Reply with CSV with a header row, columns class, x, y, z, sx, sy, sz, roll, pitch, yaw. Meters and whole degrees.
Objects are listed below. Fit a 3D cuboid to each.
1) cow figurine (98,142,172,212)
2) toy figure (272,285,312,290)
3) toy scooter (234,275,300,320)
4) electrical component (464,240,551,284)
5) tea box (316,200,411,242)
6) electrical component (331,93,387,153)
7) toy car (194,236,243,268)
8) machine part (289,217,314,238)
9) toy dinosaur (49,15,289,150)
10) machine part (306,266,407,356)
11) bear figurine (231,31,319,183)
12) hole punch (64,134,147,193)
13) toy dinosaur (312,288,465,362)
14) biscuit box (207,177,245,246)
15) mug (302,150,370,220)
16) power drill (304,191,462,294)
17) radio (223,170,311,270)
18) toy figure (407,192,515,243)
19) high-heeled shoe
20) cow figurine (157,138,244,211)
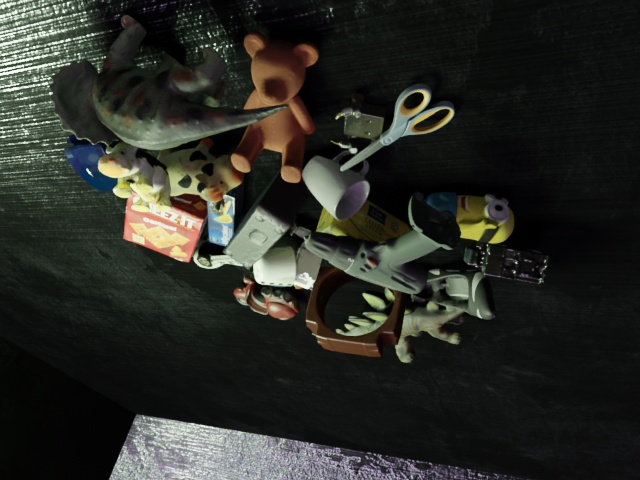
class,x,y,z,sx,sy,sz,roll,pitch,yaw
cow figurine,-0.298,-0.116,0.877,0.068,0.098,0.167,-4,158,7
toy figure,-0.065,0.090,1.288,0.155,0.064,0.057,7,111,5
toy scooter,-0.141,0.141,1.389,0.184,0.075,0.135,14,147,11
electrical component,0.335,0.036,0.981,0.134,0.058,0.115,10,-176,8
tea box,0.084,-0.015,1.023,0.169,0.098,0.068,28,147,-21
electrical component,0.061,-0.177,0.834,0.078,0.045,0.102,17,148,2
toy car,-0.205,0.024,1.233,0.202,0.073,0.056,-5,139,30
machine part,-0.002,-0.003,1.137,0.139,0.039,0.084,27,151,-20
toy dinosaur,-0.242,-0.190,0.759,0.405,0.192,0.131,29,171,37
machine part,0.082,0.143,1.168,0.201,0.201,0.087,5,149,18
bear figurine,-0.065,-0.194,0.791,0.120,0.132,0.195,14,154,1
hole punch,-0.406,-0.149,1.012,0.142,0.092,0.115,-2,163,32
toy dinosaur,0.181,0.201,1.316,0.198,0.105,0.471,41,132,-22
biscuit box,-0.194,-0.060,1.110,0.059,0.063,0.202,17,148,1
mug,0.026,-0.106,0.917,0.107,0.109,0.080,40,-162,27
power drill,0.114,0.008,0.900,0.232,0.086,0.207,28,134,-21
radio,-0.101,-0.041,1.028,0.073,0.131,0.229,33,145,-9
toy figure,0.243,-0.040,0.933,0.180,0.082,0.089,1,157,14
high-heeled shoe,0.254,0.107,1.059,0.145,0.249,0.086,-11,99,7
cow figurine,-0.224,-0.117,0.976,0.195,0.127,0.085,0,147,28
